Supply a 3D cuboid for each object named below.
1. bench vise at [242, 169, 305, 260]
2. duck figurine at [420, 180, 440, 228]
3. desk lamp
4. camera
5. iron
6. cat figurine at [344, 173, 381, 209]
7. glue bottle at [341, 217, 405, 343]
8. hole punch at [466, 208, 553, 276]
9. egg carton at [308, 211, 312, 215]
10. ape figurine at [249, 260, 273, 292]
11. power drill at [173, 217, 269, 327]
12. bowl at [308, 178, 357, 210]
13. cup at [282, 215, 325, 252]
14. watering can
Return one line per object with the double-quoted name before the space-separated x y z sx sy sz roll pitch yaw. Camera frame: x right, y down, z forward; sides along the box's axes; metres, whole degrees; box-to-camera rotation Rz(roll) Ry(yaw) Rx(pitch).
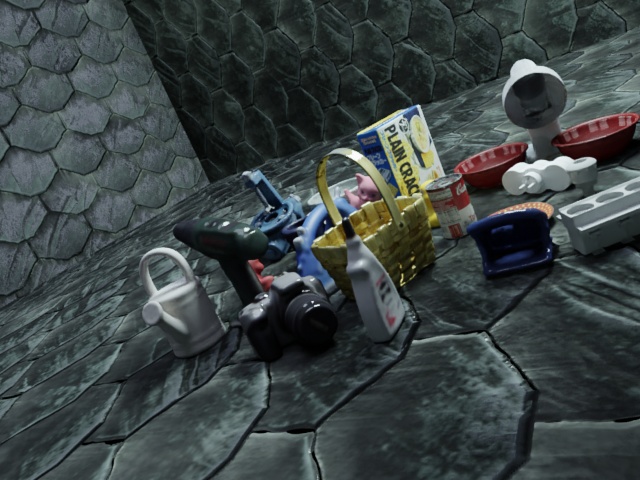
"bench vise" -0.120 -0.081 1.409 0.121 0.220 0.207 -20 15 12
"duck figurine" 0.232 -0.078 1.127 0.104 0.086 0.078 -12 19 37
"desk lamp" 0.455 -0.270 1.204 0.117 0.214 0.203 -18 16 21
"camera" -0.042 0.112 0.860 0.143 0.101 0.136 -28 16 -16
"iron" 0.010 0.004 1.074 0.118 0.141 0.259 -13 18 34
"cat figurine" 0.107 -0.105 1.349 0.127 0.118 0.067 -6 23 49
"glue bottle" 0.064 0.048 0.777 0.037 0.173 0.078 -15 17 29
"hole punch" 0.272 -0.010 0.824 0.108 0.091 0.101 -16 17 27
"egg carton" 0.006 -0.029 1.332 0.107 0.069 0.150 -14 18 32
"ape figurine" -0.125 0.074 1.132 0.076 0.092 0.077 -26 15 -8
"power drill" -0.163 0.052 1.037 0.228 0.209 0.076 -8 22 46
"bowl" 0.057 -0.098 1.483 0.167 0.075 0.167 -22 15 7
"cup" -0.010 -0.001 1.211 0.117 0.095 0.091 -21 15 10
"watering can" -0.253 0.106 1.017 0.101 0.194 0.172 -25 15 -5
